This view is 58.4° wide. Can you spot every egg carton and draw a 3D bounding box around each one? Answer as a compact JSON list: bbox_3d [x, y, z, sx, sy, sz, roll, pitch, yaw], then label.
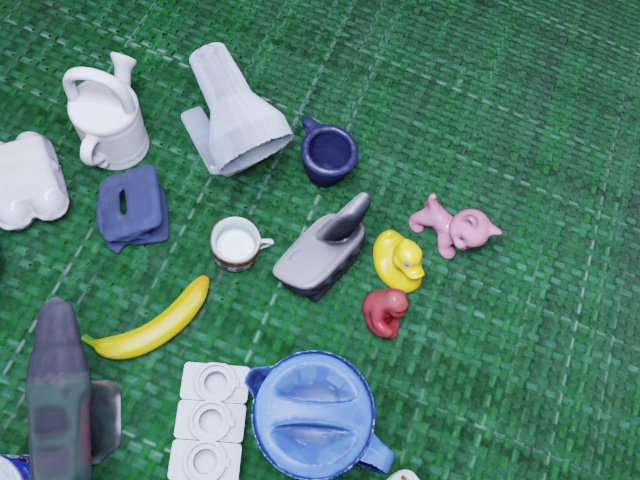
[{"bbox_3d":[-0.441,-0.089,0.857,0.107,0.069,0.150,-21,74,-16],"label":"egg carton"}]

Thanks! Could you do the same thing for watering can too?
[{"bbox_3d":[-0.319,-0.199,0.851,0.101,0.194,0.173,-6,70,-11],"label":"watering can"}]

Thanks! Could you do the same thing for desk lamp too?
[{"bbox_3d":[-0.136,-0.178,0.861,0.118,0.213,0.203,-27,75,-17],"label":"desk lamp"}]

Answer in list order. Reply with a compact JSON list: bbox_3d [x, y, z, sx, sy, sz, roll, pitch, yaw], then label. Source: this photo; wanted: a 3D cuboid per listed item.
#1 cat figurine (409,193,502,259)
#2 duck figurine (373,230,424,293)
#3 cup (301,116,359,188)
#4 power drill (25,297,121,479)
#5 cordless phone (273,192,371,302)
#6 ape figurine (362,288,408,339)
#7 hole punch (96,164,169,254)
[{"bbox_3d":[0.216,-0.027,0.910,0.127,0.117,0.067,40,69,8],"label":"cat figurine"},{"bbox_3d":[0.129,0.025,0.894,0.078,0.086,0.104,-21,74,-16],"label":"duck figurine"},{"bbox_3d":[0.002,-0.136,0.931,0.092,0.095,0.117,-31,76,-18],"label":"cup"},{"bbox_3d":[-0.298,0.204,0.692,0.076,0.208,0.229,-5,70,-10],"label":"power drill"},{"bbox_3d":[0.008,0.003,0.830,0.094,0.185,0.148,38,68,7],"label":"cordless phone"},{"bbox_3d":[0.104,0.102,0.857,0.076,0.092,0.078,44,69,9],"label":"ape figurine"},{"bbox_3d":[-0.282,-0.048,0.855,0.101,0.091,0.108,-8,71,-12],"label":"hole punch"}]
